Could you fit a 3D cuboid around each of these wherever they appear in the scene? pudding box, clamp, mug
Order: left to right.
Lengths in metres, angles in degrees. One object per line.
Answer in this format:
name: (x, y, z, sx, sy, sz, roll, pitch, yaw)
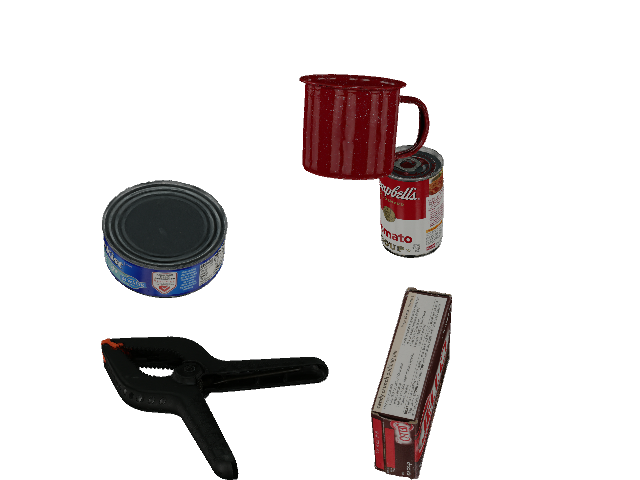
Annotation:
clamp: (-0.108, 0.128, 0.977, 0.210, 0.036, 0.164, 21, 36, 31)
mug: (0.038, -0.100, 0.936, 0.117, 0.081, 0.093, 0, 15, -11)
pudding box: (0.068, 0.105, 0.790, 0.039, 0.113, 0.090, 10, -36, 11)

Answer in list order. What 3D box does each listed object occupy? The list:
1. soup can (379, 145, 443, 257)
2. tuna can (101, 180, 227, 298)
soup can: (0.097, -0.041, 1.138, 0.068, 0.102, 0.068, -3, 36, 2)
tuna can: (-0.109, -0.001, 0.745, 0.086, 0.086, 0.034, 0, -44, -9)
